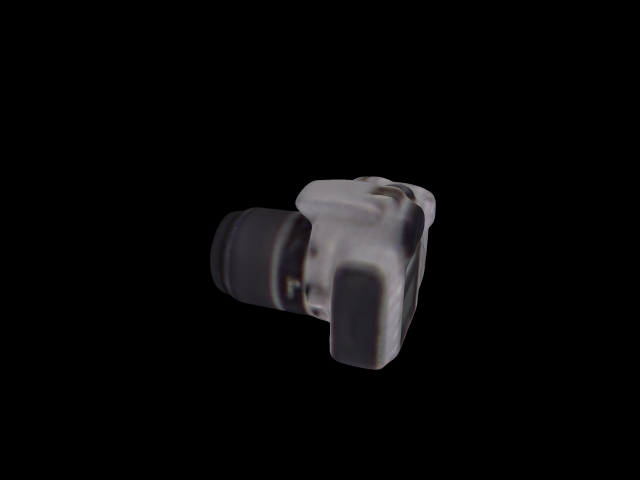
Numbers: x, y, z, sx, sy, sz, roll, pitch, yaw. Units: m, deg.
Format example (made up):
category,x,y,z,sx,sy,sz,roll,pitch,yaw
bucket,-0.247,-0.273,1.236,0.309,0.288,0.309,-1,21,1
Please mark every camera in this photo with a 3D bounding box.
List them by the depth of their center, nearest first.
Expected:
category,x,y,z,sx,sy,sz,roll,pitch,yaw
camera,0.004,0.001,0.400,0.136,0.101,0.143,8,28,16
